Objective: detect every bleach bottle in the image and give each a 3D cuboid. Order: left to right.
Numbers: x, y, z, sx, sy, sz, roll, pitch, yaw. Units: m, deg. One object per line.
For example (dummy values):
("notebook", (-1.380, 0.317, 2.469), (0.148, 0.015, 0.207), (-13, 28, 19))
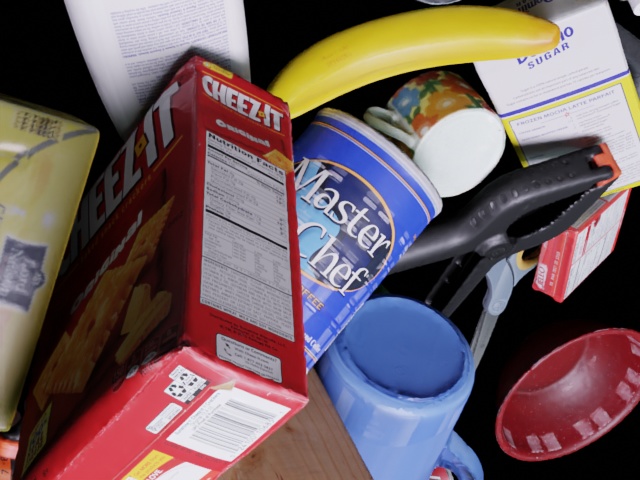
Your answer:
("bleach bottle", (-0.091, -0.098, 0.613), (0.102, 0.068, 0.251), (-15, 135, -12))

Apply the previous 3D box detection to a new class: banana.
("banana", (0.047, -0.111, 0.663), (0.197, 0.070, 0.037), (-20, 147, -3))

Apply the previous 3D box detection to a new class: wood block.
("wood block", (-0.051, 0.125, 0.717), (0.090, 0.206, 0.091), (2, 125, -29))

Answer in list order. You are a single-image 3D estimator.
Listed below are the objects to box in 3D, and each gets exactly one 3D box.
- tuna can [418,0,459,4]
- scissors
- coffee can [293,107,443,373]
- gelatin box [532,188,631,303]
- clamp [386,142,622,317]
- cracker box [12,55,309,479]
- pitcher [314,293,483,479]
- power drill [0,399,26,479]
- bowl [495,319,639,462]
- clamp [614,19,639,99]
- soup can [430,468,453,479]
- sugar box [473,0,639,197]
("tuna can", (0.074, -0.187, 0.642), (0.086, 0.034, 0.086), (-14, 132, -16))
("scissors", (0.132, 0.041, 0.872), (0.096, 0.016, 0.202), (14, 118, -32))
("coffee can", (-0.004, 0.001, 0.682), (0.140, 0.103, 0.102), (-50, 135, -9))
("gelatin box", (0.206, -0.004, 0.841), (0.089, 0.030, 0.073), (-36, 143, -35))
("clamp", (0.123, -0.001, 0.776), (0.210, 0.036, 0.164), (-29, 152, 17))
("cracker box", (-0.085, 0.031, 0.547), (0.072, 0.213, 0.164), (27, 126, -27))
("pitcher", (0.039, 0.158, 0.809), (0.149, 0.145, 0.243), (-12, 142, -29))
("power drill", (-0.183, 0.098, 0.693), (0.184, 0.057, 0.188), (12, 102, -34))
("bowl", (0.217, 0.124, 0.959), (0.162, 0.055, 0.162), (-14, 132, -17))
("clamp", (0.259, -0.140, 0.773), (0.120, 0.039, 0.171), (-28, 136, 9))
("soup can", (0.064, 0.226, 0.957), (0.102, 0.068, 0.068), (-20, 133, -10))
("sugar box", (0.172, -0.098, 0.743), (0.093, 0.048, 0.176), (-18, 135, 17))
